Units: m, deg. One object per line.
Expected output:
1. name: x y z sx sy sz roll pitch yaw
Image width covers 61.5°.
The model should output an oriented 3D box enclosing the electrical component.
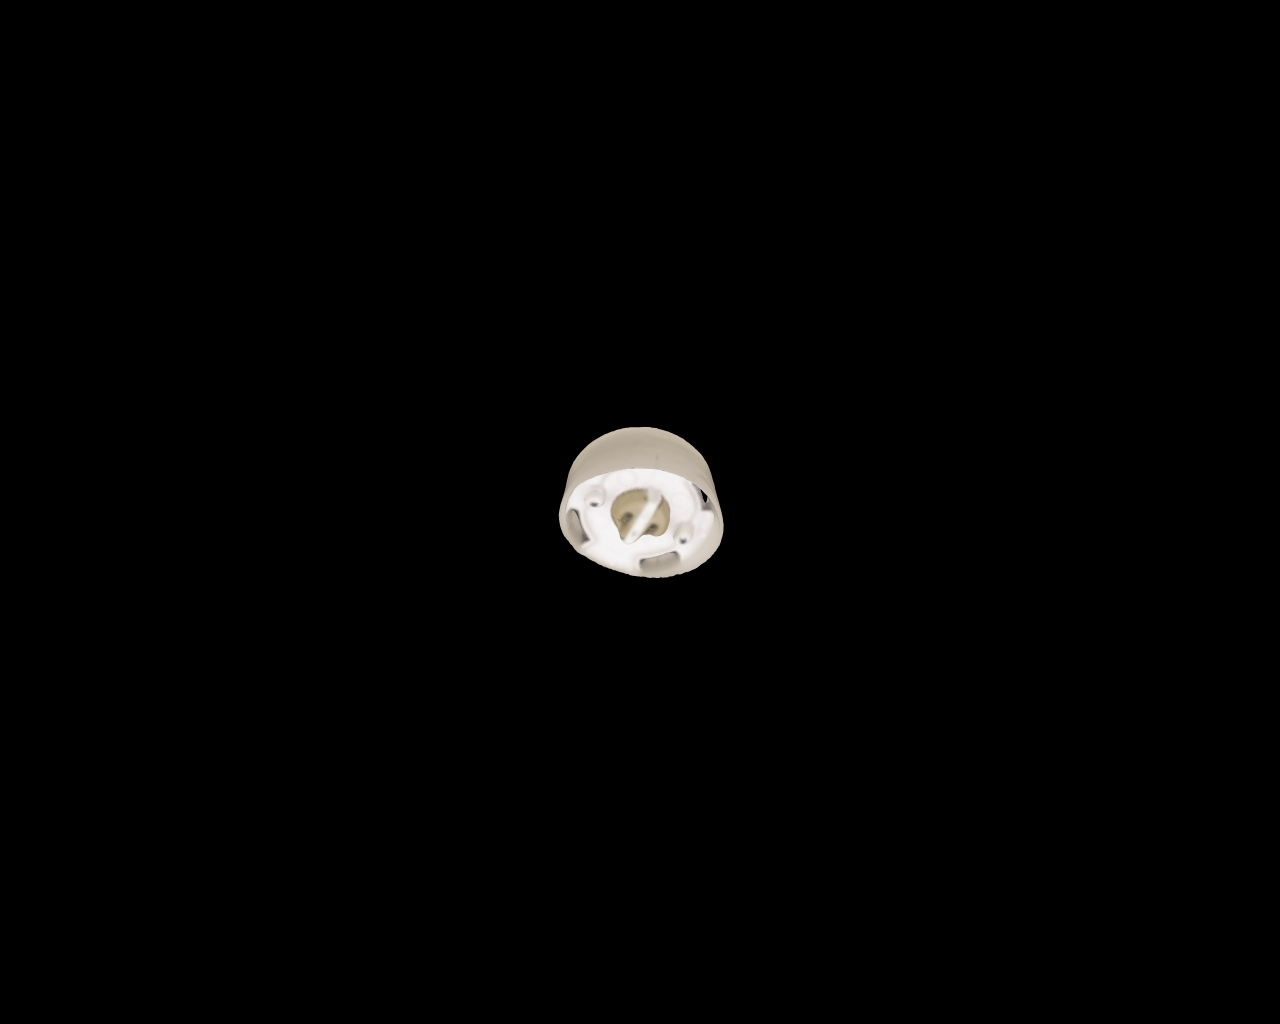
1. electrical component: 0.001 -0.003 0.650 0.099 0.099 0.064 0 36 0
